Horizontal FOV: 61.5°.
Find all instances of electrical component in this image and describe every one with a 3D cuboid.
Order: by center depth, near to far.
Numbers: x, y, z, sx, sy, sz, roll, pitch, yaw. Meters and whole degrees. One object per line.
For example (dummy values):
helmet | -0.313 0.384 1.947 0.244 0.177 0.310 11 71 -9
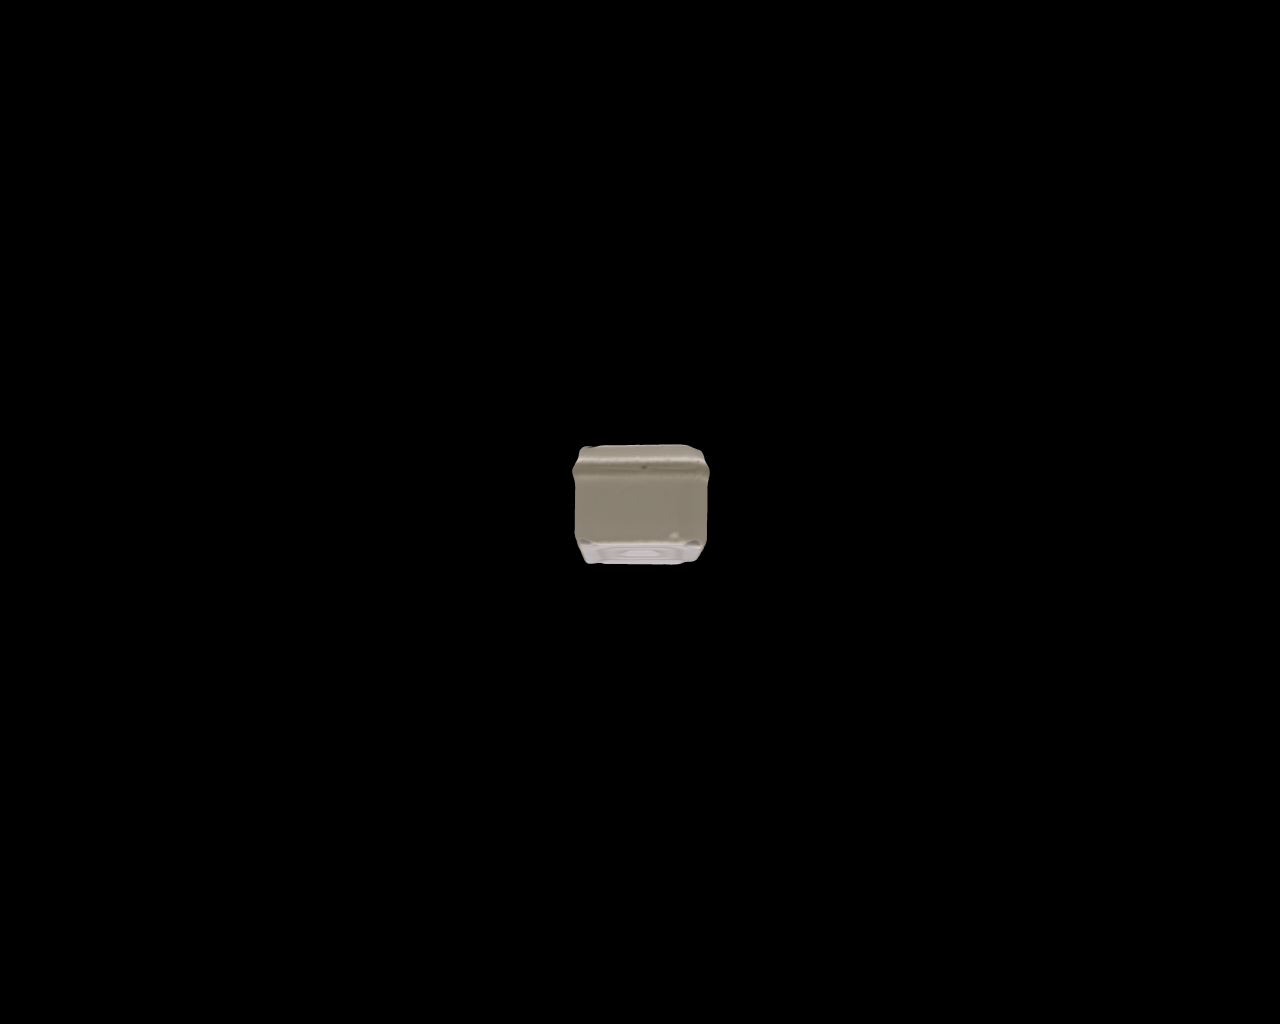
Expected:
electrical component | 0.001 -0.003 0.650 0.078 0.057 0.113 0 -9 0
